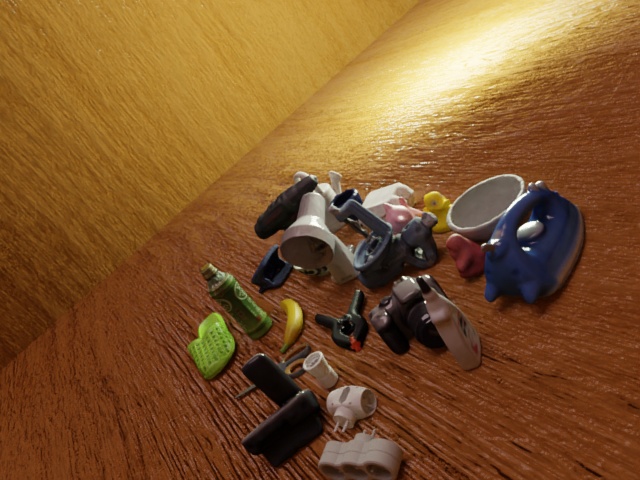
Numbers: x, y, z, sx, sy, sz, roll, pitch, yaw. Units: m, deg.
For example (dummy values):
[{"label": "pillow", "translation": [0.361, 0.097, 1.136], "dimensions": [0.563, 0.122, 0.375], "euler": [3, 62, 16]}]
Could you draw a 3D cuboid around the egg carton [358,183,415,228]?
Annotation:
[{"label": "egg carton", "translation": [0.169, -0.086, 1.465], "dimensions": [0.150, 0.069, 0.107], "euler": [-17, 31, 42]}]

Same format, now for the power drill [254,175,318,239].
[{"label": "power drill", "translation": [-0.051, -0.044, 1.533], "dimensions": [0.229, 0.209, 0.075], "euler": [-30, 24, 19]}]

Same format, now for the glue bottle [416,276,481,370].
[{"label": "glue bottle", "translation": [0.196, 0.121, 0.890], "dimensions": [0.037, 0.173, 0.078], "euler": [-28, 25, 24]}]

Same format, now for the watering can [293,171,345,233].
[{"label": "watering can", "translation": [-0.002, -0.122, 1.629], "dimensions": [0.100, 0.194, 0.173], "euler": [-15, 32, 44]}]

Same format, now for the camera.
[{"label": "camera", "translation": [0.164, 0.135, 1.006], "dimensions": [0.143, 0.101, 0.136], "euler": [-37, 22, 4]}]

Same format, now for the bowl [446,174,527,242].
[{"label": "bowl", "translation": [0.339, -0.050, 1.130], "dimensions": [0.167, 0.075, 0.167], "euler": [-32, 23, 16]}]

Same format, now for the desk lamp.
[{"label": "desk lamp", "translation": [0.012, 0.005, 1.337], "dimensions": [0.117, 0.214, 0.203], "euler": [-24, 26, 31]}]

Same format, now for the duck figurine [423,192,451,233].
[{"label": "duck figurine", "translation": [0.261, -0.070, 1.272], "dimensions": [0.077, 0.086, 0.104], "euler": [-46, 24, -18]}]

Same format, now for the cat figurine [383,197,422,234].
[{"label": "cat figurine", "translation": [0.188, -0.050, 1.302], "dimensions": [0.067, 0.118, 0.128], "euler": [-24, 26, 31]}]

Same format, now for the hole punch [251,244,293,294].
[{"label": "hole punch", "translation": [-0.146, 0.079, 1.596], "dimensions": [0.100, 0.091, 0.109], "euler": [-18, 30, 41]}]

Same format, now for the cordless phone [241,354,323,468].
[{"label": "cordless phone", "translation": [-0.095, 0.287, 0.995], "dimensions": [0.147, 0.185, 0.094], "euler": [-40, 23, -4]}]

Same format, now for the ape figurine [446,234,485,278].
[{"label": "ape figurine", "translation": [0.268, 0.025, 1.071], "dimensions": [0.076, 0.092, 0.078], "euler": [-16, 31, 42]}]

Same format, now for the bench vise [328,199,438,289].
[{"label": "bench vise", "translation": [0.131, -0.020, 1.197], "dimensions": [0.207, 0.220, 0.121], "euler": [-36, 23, 5]}]

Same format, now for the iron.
[{"label": "iron", "translation": [0.353, -0.016, 0.957], "dimensions": [0.118, 0.142, 0.259], "euler": [-5, 40, 53]}]

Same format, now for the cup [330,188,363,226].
[{"label": "cup", "translation": [0.080, -0.080, 1.553], "dimensions": [0.092, 0.095, 0.117], "euler": [-40, 22, -5]}]
